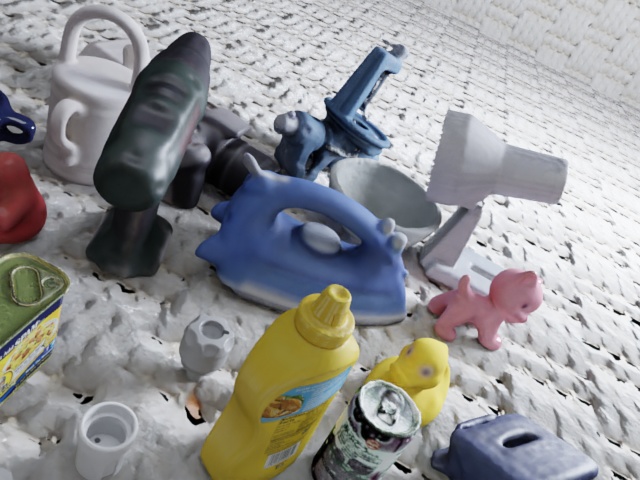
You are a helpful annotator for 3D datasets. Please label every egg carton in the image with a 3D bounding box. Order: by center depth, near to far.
[{"bbox_3d":[-0.267,-0.234,0.828,0.150,0.069,0.107,34,35,12],"label":"egg carton"}]

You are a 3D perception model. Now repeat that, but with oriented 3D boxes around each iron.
[{"bbox_3d":[0.006,0.002,0.630,0.259,0.141,0.118,19,35,-11],"label":"iron"}]

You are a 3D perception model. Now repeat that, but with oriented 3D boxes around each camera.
[{"bbox_3d":[-0.123,-0.100,0.716,0.136,0.100,0.143,31,34,7],"label":"camera"}]

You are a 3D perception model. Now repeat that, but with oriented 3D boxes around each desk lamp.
[{"bbox_3d":[0.213,-0.044,0.764,0.203,0.213,0.118,28,34,2],"label":"desk lamp"}]

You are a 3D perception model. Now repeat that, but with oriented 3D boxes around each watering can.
[{"bbox_3d":[-0.247,-0.171,0.646,0.101,0.194,0.172,11,37,-21],"label":"watering can"}]

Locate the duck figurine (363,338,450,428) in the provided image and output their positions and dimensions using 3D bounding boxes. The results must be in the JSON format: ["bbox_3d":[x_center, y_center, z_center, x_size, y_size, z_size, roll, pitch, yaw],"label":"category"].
[{"bbox_3d":[0.098,0.132,0.567,0.105,0.086,0.077,-8,47,-40],"label":"duck figurine"}]

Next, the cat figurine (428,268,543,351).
[{"bbox_3d":[0.213,0.070,0.697,0.128,0.117,0.067,13,36,-19],"label":"cat figurine"}]

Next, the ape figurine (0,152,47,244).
[{"bbox_3d":[-0.295,-0.043,0.535,0.076,0.092,0.077,5,39,-28],"label":"ape figurine"}]

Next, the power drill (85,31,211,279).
[{"bbox_3d":[-0.165,-0.076,0.561,0.076,0.208,0.229,17,35,-13],"label":"power drill"}]

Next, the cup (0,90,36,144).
[{"bbox_3d":[-0.350,-0.102,0.575,0.118,0.095,0.091,16,35,-15],"label":"cup"}]

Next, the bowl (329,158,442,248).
[{"bbox_3d":[0.079,-0.039,0.792,0.168,0.074,0.167,18,35,-13],"label":"bowl"}]

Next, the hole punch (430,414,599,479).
[{"bbox_3d":[0.175,0.202,0.521,0.109,0.091,0.101,-1,42,-34],"label":"hole punch"}]

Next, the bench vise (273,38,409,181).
[{"bbox_3d":[0.041,-0.179,0.824,0.121,0.219,0.208,39,36,18],"label":"bench vise"}]
